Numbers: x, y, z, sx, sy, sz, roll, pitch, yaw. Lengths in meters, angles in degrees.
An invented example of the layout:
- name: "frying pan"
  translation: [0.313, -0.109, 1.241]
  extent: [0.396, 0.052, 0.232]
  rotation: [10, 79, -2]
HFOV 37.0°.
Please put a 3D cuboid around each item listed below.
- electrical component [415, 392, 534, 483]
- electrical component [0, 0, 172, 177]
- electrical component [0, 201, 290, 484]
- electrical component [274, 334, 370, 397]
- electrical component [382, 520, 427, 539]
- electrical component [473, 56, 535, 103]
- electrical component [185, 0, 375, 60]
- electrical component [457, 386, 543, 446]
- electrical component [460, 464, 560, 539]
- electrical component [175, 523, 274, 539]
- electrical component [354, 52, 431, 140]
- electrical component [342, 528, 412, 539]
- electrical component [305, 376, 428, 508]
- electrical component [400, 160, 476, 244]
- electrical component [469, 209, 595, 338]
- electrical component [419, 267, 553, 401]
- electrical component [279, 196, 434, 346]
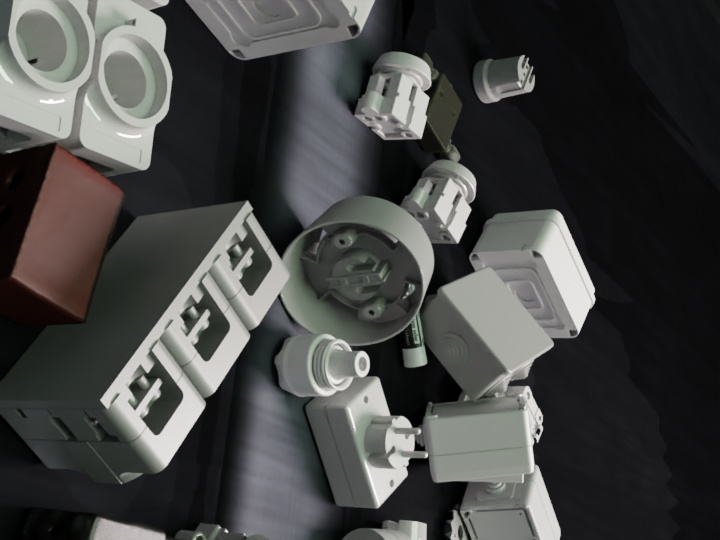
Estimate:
- name: "electrical component"
  translation: [0.089, 0.138, 0.864]
  extent: [0.062, 0.096, 0.061]
  rotation: [-37, 120, -83]
- name: "electrical component"
  translation: [-0.155, -0.153, 0.575]
  extent: [0.105, 0.060, 0.186]
  rotation: [20, 69, -52]
- name: "electrical component"
  translation: [-0.113, 0.037, 0.585]
  extent: [0.061, 0.089, 0.150]
  rotation: [60, 42, -31]
- name: "electrical component"
  translation: [-0.023, 0.065, 0.733]
  extent: [0.043, 0.062, 0.043]
  rotation: [10, 78, -54]
- name: "electrical component"
  translation: [0.032, 0.215, 0.815]
  extent: [0.040, 0.040, 0.046]
  rotation: [31, 57, -49]
- name: "electrical component"
  translation: [0.134, -0.179, 1.001]
  extent: [0.040, 0.046, 0.040]
  rotation: [10, 78, -54]
- name: "electrical component"
  translation: [-0.049, -0.187, 0.684]
  extent: [0.078, 0.113, 0.057]
  rotation: [48, 52, -40]
- name: "electrical component"
  translation: [0.120, 0.127, 0.928]
  extent: [0.081, 0.064, 0.042]
  rotation: [61, 42, -30]
- name: "electrical component"
  translation: [0.130, 0.208, 0.926]
  extent: [0.096, 0.062, 0.061]
  rotation: [68, 28, -25]
- name: "electrical component"
  translation: [-0.075, 0.183, 0.651]
  extent: [0.048, 0.055, 0.066]
  rotation: [-56, 129, -42]
- name: "electrical component"
  translation: [0.029, -0.138, 0.849]
  extent: [0.066, 0.048, 0.055]
  rotation: [32, 68, -49]
- name: "electrical component"
  translation: [0.000, 0.251, 0.751]
  extent: [0.074, 0.052, 0.138]
  rotation: [21, 69, -52]
- name: "electrical component"
  translation: [0.013, 0.122, 0.767]
  extent: [0.047, 0.076, 0.083]
  rotation: [-37, 116, -50]
- name: "electrical component"
  translation: [0.067, -0.057, 0.893]
  extent: [0.066, 0.048, 0.055]
  rotation: [51, 55, -38]
- name: "electrical component"
  translation: [0.160, 0.004, 0.989]
  extent: [0.113, 0.078, 0.057]
  rotation: [59, 45, -32]
- name: "electrical component"
  translation: [0.100, 0.053, 0.892]
  extent: [0.099, 0.048, 0.100]
  rotation: [51, 34, 13]
- name: "electrical component"
  translation: [0.000, 0.000, 0.749]
  extent: [0.099, 0.099, 0.064]
  rotation: [67, 33, -24]
